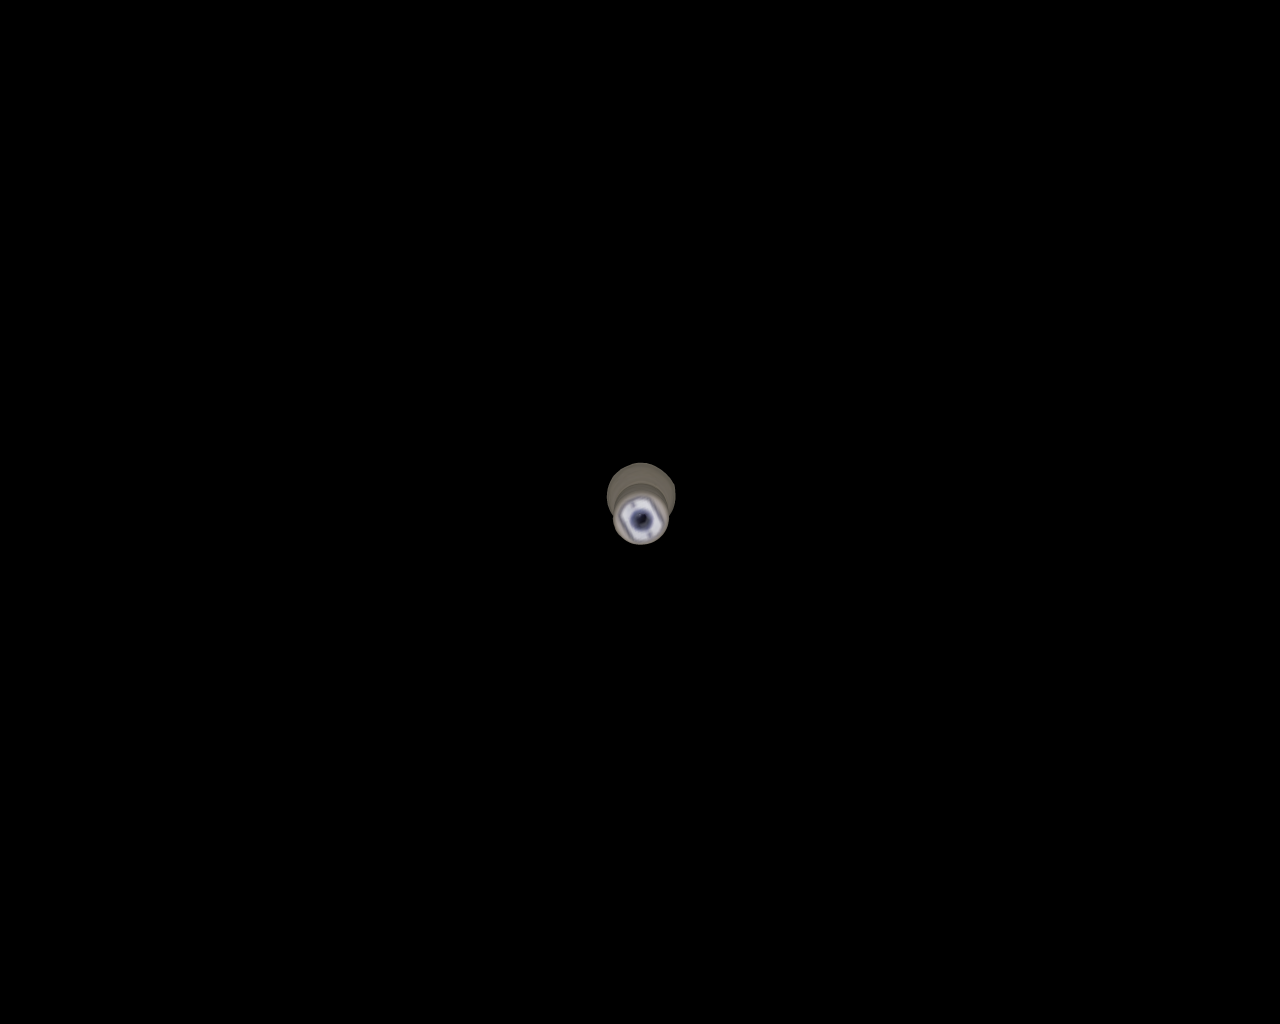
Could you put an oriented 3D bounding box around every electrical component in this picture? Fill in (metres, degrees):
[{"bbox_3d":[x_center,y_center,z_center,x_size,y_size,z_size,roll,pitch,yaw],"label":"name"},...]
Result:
[{"bbox_3d":[0.001,-0.003,0.650,0.044,0.044,0.065,0,14,0],"label":"electrical component"}]
